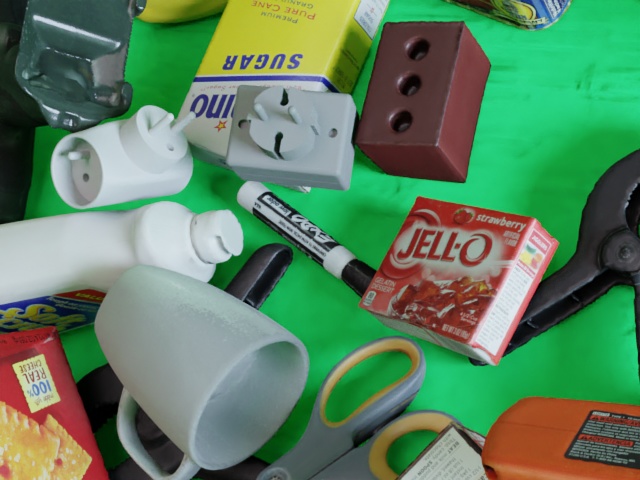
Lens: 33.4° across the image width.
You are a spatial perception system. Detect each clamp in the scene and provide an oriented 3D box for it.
[{"bbox_3d":[-0.088,0.097,0.630,0.210,0.036,0.164,-15,65,18],"label":"clamp"},{"bbox_3d":[0.149,0.014,0.541,0.120,0.039,0.171,18,78,31],"label":"clamp"}]

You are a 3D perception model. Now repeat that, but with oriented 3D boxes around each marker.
[{"bbox_3d":[-0.004,0.001,0.634,0.121,0.020,0.020,37,90,32],"label":"marker"}]

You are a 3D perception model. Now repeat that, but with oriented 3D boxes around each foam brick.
[{"bbox_3d":[0.060,-0.079,0.612,0.053,0.051,0.078,6,75,29],"label":"foam brick"}]

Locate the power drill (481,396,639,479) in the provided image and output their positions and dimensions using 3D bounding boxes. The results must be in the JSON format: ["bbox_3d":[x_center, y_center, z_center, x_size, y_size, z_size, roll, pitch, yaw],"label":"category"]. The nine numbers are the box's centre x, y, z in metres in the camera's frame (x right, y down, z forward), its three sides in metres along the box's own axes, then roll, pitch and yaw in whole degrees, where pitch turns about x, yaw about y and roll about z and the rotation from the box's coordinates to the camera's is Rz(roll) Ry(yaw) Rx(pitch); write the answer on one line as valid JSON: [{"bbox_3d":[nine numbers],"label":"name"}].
[{"bbox_3d":[0.118,0.158,0.438,0.185,0.057,0.187,0,115,31],"label":"power drill"}]

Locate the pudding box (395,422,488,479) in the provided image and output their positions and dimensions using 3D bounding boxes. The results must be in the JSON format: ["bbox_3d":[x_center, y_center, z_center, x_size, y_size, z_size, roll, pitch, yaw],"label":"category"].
[{"bbox_3d":[0.050,0.143,0.512,0.113,0.090,0.039,-48,59,4],"label":"pudding box"}]

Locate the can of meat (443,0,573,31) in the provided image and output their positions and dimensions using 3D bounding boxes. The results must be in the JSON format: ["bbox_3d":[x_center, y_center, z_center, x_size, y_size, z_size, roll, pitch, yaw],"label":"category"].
[{"bbox_3d":[0.093,-0.170,0.609,0.102,0.083,0.057,31,87,32],"label":"can of meat"}]

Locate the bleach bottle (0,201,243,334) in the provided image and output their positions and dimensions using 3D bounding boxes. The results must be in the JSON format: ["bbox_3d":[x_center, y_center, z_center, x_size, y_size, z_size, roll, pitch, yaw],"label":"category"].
[{"bbox_3d":[-0.167,0.020,0.660,0.251,0.102,0.068,-14,64,22],"label":"bleach bottle"}]

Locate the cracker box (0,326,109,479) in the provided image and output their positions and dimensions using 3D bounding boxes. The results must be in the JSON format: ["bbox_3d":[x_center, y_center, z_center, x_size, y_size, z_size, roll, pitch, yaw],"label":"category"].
[{"bbox_3d":[-0.174,0.158,0.542,0.072,0.164,0.214,-27,79,25],"label":"cracker box"}]

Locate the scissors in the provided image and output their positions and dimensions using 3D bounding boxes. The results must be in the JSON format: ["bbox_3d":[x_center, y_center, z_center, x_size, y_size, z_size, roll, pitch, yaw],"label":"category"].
[{"bbox_3d":[-0.003,0.133,0.547,0.096,0.016,0.201,37,69,21],"label":"scissors"}]

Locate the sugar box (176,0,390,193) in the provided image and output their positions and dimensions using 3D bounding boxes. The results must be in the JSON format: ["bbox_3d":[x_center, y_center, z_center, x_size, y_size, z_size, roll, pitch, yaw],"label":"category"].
[{"bbox_3d":[-0.018,-0.126,0.673,0.093,0.048,0.176,18,79,30],"label":"sugar box"}]

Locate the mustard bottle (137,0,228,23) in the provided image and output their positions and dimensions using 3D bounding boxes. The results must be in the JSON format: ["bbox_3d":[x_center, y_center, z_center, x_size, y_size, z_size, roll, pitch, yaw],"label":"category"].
[{"bbox_3d":[-0.088,-0.250,0.746,0.096,0.058,0.191,-8,68,31],"label":"mustard bottle"}]

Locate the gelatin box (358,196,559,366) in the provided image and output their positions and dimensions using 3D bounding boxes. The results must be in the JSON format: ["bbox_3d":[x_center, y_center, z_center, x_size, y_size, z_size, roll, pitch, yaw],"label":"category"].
[{"bbox_3d":[0.071,0.018,0.563,0.089,0.030,0.073,16,73,51],"label":"gelatin box"}]
